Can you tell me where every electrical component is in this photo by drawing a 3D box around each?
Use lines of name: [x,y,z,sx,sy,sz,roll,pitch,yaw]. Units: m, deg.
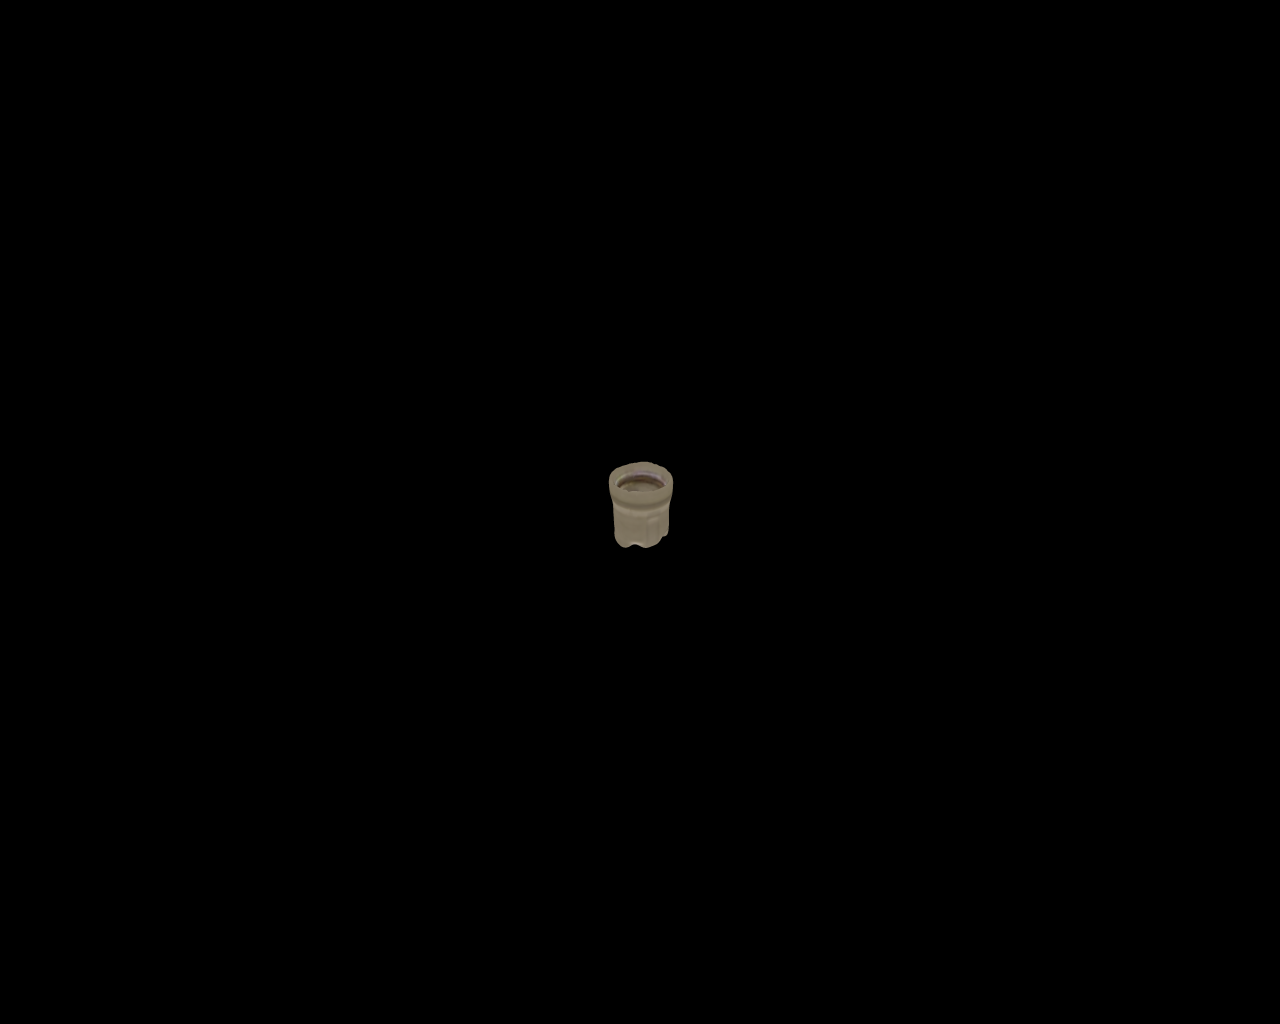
electrical component: [0.001,-0.003,0.650,0.040,0.046,0.040,0,33,0]
